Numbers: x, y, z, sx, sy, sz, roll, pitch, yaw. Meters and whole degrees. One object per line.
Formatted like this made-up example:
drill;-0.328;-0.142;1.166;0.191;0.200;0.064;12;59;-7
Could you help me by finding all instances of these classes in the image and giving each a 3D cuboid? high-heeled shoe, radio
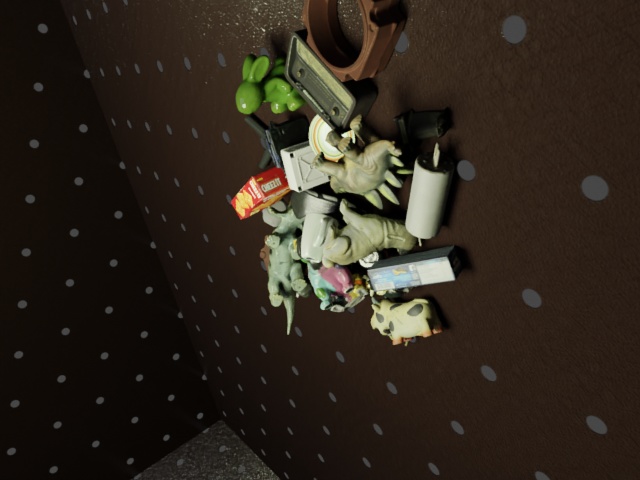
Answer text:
high-heeled shoe;0.022;-0.086;1.404;0.249;0.145;0.086;-142;55;-60
radio;0.017;-0.352;1.202;0.230;0.073;0.131;52;149;17

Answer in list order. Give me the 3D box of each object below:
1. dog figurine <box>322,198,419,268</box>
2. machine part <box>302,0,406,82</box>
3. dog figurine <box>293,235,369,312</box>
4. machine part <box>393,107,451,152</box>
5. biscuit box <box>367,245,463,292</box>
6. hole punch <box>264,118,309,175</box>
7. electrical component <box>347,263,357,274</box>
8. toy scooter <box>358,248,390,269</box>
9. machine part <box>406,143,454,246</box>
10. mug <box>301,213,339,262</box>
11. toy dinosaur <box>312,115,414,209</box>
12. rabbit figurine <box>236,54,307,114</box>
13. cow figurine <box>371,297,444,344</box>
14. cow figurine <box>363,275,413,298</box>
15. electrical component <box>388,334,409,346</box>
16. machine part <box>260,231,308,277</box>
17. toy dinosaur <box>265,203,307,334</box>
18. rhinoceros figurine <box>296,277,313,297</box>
dog figurine;0.117;0.011;1.215;0.191;0.172;0.121;23;-179;14
machine part;0.058;-0.432;1.058;0.201;0.087;0.201;53;148;17
dog figurine;0.018;0.068;1.401;0.108;0.191;0.219;-38;65;17
machine part;0.201;-0.221;1.062;0.139;0.039;0.084;1;106;60
biscuit box;0.207;0.066;1.191;0.203;0.063;0.059;-12;106;35
hole punch;-0.086;-0.255;1.416;0.092;0.116;0.142;21;132;60
electrical component;0.038;0.057;1.474;0.115;0.058;0.134;-6;109;18
toy scooter;0.104;0.018;1.353;0.184;0.135;0.075;21;102;26
machine part;0.222;-0.089;1.097;0.079;0.079;0.242;39;145;35
mug;-0.003;-0.004;1.270;0.109;0.081;0.107;158;128;-73
toy dinosaur;0.085;-0.150;1.170;0.198;0.105;0.471;36;170;-14
rabbit figurine;-0.131;-0.374;1.319;0.121;0.170;0.158;23;133;48
cow figurine;0.202;0.190;1.335;0.195;0.085;0.127;-25;73;47
cow figurine;0.160;0.108;1.342;0.167;0.098;0.068;-8;114;59
electrical component;0.211;0.230;1.416;0.102;0.045;0.078;14;127;53
machine part;-0.102;0.048;1.669;0.180;0.056;0.179;5;99;30
toy dinosaur;-0.100;0.056;1.564;0.192;0.131;0.404;-94;11;-66
rhinoceros figurine;-0.096;0.112;1.773;0.190;0.073;0.112;43;145;31
